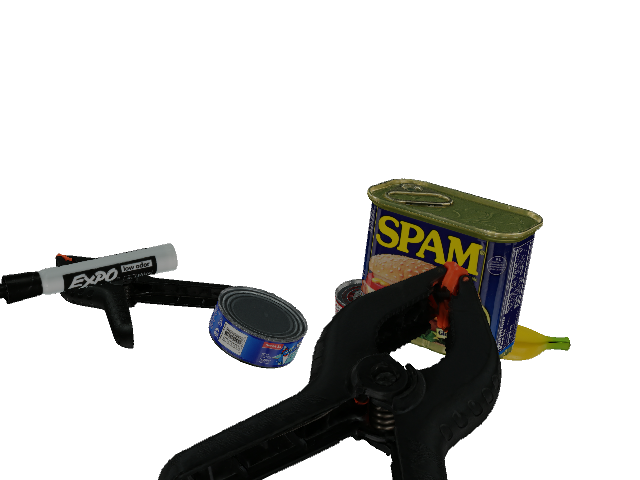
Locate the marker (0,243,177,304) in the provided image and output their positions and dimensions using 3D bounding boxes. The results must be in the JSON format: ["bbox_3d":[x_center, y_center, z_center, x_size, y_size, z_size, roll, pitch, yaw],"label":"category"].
[{"bbox_3d":[-0.155,0.022,0.710,0.120,0.020,0.020,-11,5,-25],"label":"marker"}]

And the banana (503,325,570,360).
[{"bbox_3d":[0.140,0.074,1.026,0.069,0.037,0.198,2,19,-44],"label":"banana"}]

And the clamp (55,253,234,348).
[{"bbox_3d":[-0.210,0.056,1.107,0.210,0.036,0.164,15,20,28],"label":"clamp"}]

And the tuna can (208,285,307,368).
[{"bbox_3d":[-0.057,0.079,0.967,0.086,0.034,0.086,19,23,-9],"label":"tuna can"}]

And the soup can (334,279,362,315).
[{"bbox_3d":[0.051,0.108,1.307,0.068,0.102,0.068,0,29,0],"label":"soup can"}]

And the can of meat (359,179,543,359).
[{"bbox_3d":[0.073,0.017,0.638,0.102,0.084,0.057,18,23,30],"label":"can of meat"}]

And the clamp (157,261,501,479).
[{"bbox_3d":[0.031,0.074,0.427,0.120,0.039,0.171,30,51,21],"label":"clamp"}]
